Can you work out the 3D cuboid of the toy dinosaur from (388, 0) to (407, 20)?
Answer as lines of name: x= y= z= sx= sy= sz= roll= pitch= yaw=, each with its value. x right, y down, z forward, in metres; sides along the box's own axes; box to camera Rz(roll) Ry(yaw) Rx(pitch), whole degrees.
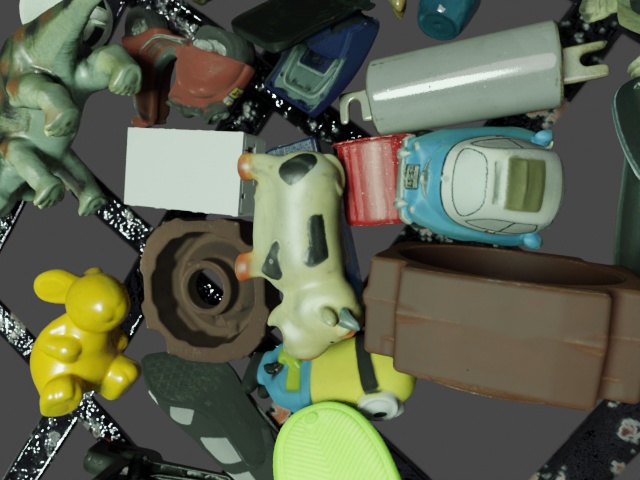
toy dinosaur: x=-0.048 y=-0.400 z=0.489 sx=0.105 sy=0.198 sz=0.471 roll=-32 pitch=92 yaw=10

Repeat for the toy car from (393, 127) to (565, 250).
toy car: x=0.150 y=-0.049 z=0.459 sx=0.162 sy=0.103 sz=0.109 roll=5 pitch=93 yaw=-19

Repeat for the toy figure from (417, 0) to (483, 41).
toy figure: x=0.133 y=-0.263 z=0.501 sx=0.064 sy=0.057 sz=0.154 roll=9 pitch=75 yaw=52

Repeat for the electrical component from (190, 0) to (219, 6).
electrical component: x=-0.141 y=-0.312 z=0.592 sx=0.045 sy=0.102 sz=0.078 roll=-20 pitch=61 yaw=18

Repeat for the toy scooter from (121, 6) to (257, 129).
toy scooter: x=-0.161 y=-0.181 z=0.615 sx=0.184 sy=0.075 sz=0.135 roll=22 pitch=102 yaw=21

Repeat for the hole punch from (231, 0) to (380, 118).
hole punch: x=-0.009 y=-0.196 z=0.540 sx=0.116 sy=0.092 sz=0.142 roll=-35 pitch=41 yaw=-10

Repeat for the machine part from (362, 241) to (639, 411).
machine part: x=0.148 y=0.058 z=0.441 sx=0.202 sy=0.201 sz=0.087 roll=9 pitch=98 yaw=20

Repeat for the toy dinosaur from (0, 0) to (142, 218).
toy dinosaur: x=-0.321 y=-0.158 z=0.616 sx=0.192 sy=0.131 sz=0.404 roll=40 pitch=117 yaw=12

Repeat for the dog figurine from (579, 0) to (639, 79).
dog figurine: x=0.284 y=-0.208 z=0.382 sx=0.172 sy=0.190 sz=0.121 roll=-46 pitch=77 yaw=15

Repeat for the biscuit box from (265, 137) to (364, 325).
biscuit box: x=-0.001 y=-0.002 z=0.570 sx=0.063 sy=0.059 sz=0.202 roll=-13 pitch=88 yaw=20

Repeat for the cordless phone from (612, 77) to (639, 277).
cordless phone: x=0.316 y=-0.048 z=0.443 sx=0.147 sy=0.089 sz=0.184 roll=-9 pitch=115 yaw=-8

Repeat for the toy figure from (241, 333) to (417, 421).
toy figure: x=0.010 y=0.139 z=0.563 sx=0.180 sy=0.082 sz=0.089 roll=0 pitch=92 yaw=23

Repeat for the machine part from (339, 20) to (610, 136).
machine part: x=0.133 y=-0.147 z=0.503 sx=0.243 sy=0.079 sz=0.079 roll=-5 pitch=91 yaw=22

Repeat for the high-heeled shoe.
high-heeled shoe: x=-0.115 y=0.224 z=0.637 sx=0.249 sy=0.086 sz=0.145 roll=20 pitch=133 yaw=37

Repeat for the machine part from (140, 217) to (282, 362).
machine part: x=-0.125 y=0.055 z=0.623 sx=0.180 sy=0.056 sz=0.179 roll=1 pitch=94 yaw=20

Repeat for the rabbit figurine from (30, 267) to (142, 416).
rabbit figurine: x=-0.276 y=0.100 z=0.651 sx=0.173 sy=0.122 sz=0.162 roll=-56 pitch=51 yaw=34

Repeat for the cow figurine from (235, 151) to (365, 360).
cow figurine: x=-0.011 y=0.014 z=0.500 sx=0.127 sy=0.085 sz=0.194 roll=2 pitch=93 yaw=27
